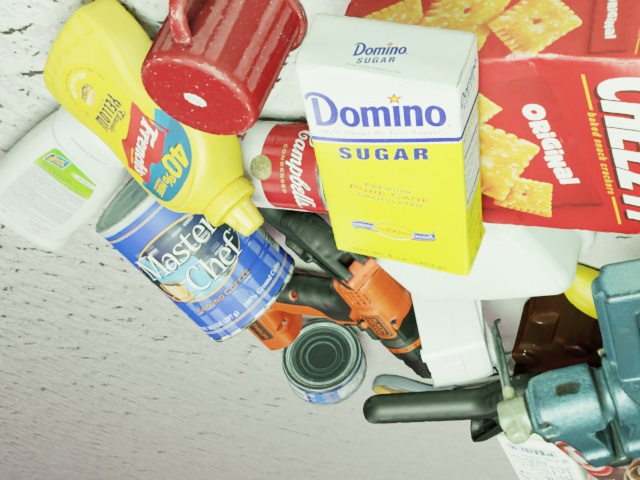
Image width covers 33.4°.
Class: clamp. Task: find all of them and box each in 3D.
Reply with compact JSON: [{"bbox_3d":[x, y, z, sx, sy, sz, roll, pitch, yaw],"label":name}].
[{"bbox_3d":[0.151,0.138,0.901,0.164,0.036,0.210,13,155,-36],"label":"clamp"},{"bbox_3d":[-0.006,0.001,0.874,0.172,0.039,0.120,40,-179,42],"label":"clamp"}]

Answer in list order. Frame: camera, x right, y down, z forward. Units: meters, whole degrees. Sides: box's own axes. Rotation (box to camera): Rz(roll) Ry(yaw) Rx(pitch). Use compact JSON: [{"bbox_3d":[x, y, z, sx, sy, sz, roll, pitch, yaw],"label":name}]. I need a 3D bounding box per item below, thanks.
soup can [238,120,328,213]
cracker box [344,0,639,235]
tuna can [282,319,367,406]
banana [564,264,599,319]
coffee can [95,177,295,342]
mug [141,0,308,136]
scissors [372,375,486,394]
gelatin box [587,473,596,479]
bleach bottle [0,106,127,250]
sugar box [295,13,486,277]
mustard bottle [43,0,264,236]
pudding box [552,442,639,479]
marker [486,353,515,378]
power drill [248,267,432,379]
[{"bbox_3d":[-0.027,-0.056,0.805,0.102,0.068,0.068,6,150,28],"label":"soup can"},{"bbox_3d":[0.131,-0.075,0.647,0.214,0.072,0.164,6,148,29],"label":"cracker box"},{"bbox_3d":[0.004,0.125,1.102,0.086,0.086,0.033,12,151,20],"label":"tuna can"},{"bbox_3d":[0.267,0.045,0.808,0.198,0.037,0.069,6,148,30],"label":"banana"},{"bbox_3d":[-0.105,0.003,0.910,0.140,0.102,0.103,46,146,-20],"label":"coffee can"},{"bbox_3d":[-0.067,-0.129,0.686,0.093,0.081,0.117,12,152,20],"label":"mug"},{"bbox_3d":[0.122,0.159,1.155,0.096,0.016,0.202,26,153,-8],"label":"scissors"},{"bbox_3d":[0.280,0.191,1.030,0.030,0.073,0.089,12,152,18],"label":"gelatin box"},{"bbox_3d":[-0.213,-0.064,0.941,0.102,0.068,0.251,34,149,-24],"label":"bleach bottle"},{"bbox_3d":[0.046,-0.050,0.625,0.093,0.048,0.176,11,150,19],"label":"sugar box"},{"bbox_3d":[-0.112,-0.077,0.765,0.191,0.058,0.096,46,137,3],"label":"mustard bottle"},{"bbox_3d":[0.260,0.171,0.912,0.090,0.039,0.114,38,148,-14],"label":"pudding box"},{"bbox_3d":[0.154,0.132,1.075,0.020,0.020,0.121,33,152,-21],"label":"marker"},{"bbox_3d":[0.018,0.074,1.030,0.188,0.057,0.184,-2,141,35],"label":"power drill"}]
